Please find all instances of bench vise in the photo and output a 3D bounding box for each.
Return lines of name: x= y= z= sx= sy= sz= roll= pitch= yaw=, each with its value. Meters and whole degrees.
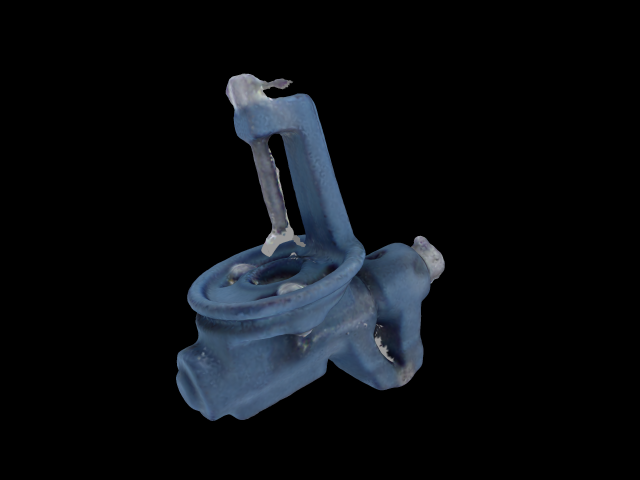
bench vise: x=-0.005 y=0.000 z=0.408 sx=0.121 sy=0.220 sz=0.208 roll=7 pitch=11 yaw=39
